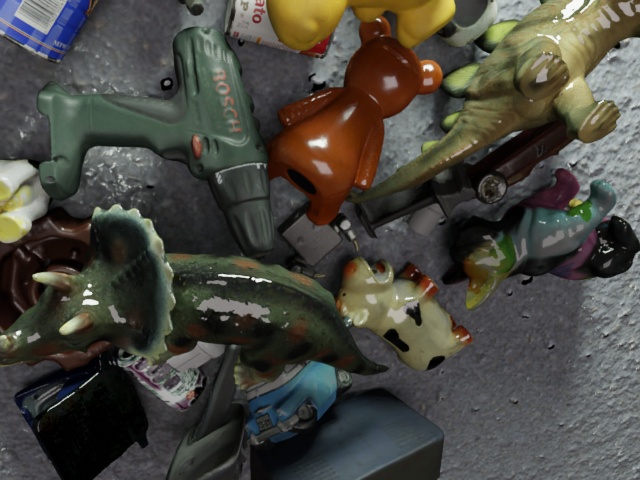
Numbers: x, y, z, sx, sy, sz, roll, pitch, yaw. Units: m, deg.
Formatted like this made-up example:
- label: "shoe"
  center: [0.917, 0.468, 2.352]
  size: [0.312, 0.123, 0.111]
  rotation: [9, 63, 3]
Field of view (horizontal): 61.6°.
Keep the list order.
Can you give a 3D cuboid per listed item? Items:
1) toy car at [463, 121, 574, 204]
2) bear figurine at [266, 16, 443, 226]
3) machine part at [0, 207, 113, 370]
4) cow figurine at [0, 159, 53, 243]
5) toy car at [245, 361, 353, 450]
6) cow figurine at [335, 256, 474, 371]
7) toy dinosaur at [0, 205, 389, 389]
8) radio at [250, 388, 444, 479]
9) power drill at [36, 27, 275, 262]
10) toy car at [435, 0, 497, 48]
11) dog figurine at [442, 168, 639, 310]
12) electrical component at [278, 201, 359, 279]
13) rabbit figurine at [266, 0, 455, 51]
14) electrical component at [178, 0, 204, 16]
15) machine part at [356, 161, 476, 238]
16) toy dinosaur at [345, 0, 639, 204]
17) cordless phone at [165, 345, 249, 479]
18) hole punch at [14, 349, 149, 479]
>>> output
- label: "toy car"
  center: [0.243, -0.102, 0.641]
  size: [0.202, 0.089, 0.053]
  rotation: [-36, 111, -1]
- label: "bear figurine"
  center: [0.029, -0.129, 0.577]
  size: [0.120, 0.132, 0.196]
  rotation: [37, 72, -6]
- label: "machine part"
  center: [-0.278, 0.052, 0.583]
  size: [0.179, 0.056, 0.179]
  rotation: [-4, 110, -12]
- label: "cow figurine"
  center: [-0.344, -0.042, 0.521]
  size: [0.167, 0.098, 0.068]
  rotation: [-4, 117, 7]
- label: "toy car"
  center: [-0.040, 0.172, 0.652]
  size: [0.109, 0.161, 0.103]
  rotation: [-34, 86, 31]
- label: "cow figurine"
  center: [0.093, 0.094, 0.682]
  size: [0.127, 0.086, 0.194]
  rotation: [-42, 115, -3]
- label: "toy dinosaur"
  center: [-0.070, 0.070, 0.504]
  size: [0.405, 0.192, 0.131]
  rotation: [10, 71, -21]
- label: "radio"
  center: [0.032, 0.274, 0.674]
  size: [0.229, 0.131, 0.073]
  rotation: [-10, 113, -33]
- label: "power drill"
  center: [-0.155, -0.084, 0.520]
  size: [0.207, 0.086, 0.232]
  rotation: [-6, 87, 0]
- label: "toy car"
  center: [0.111, -0.293, 0.556]
  size: [0.073, 0.056, 0.201]
  rotation: [-41, 113, 9]
- label: "dog figurine"
  center: [0.270, 0.020, 0.688]
  size: [0.219, 0.109, 0.191]
  rotation: [-38, 117, 6]
- label: "electrical component"
  center: [-0.003, -0.002, 0.639]
  size: [0.102, 0.045, 0.078]
  rotation: [-36, 116, 0]
- label: "rabbit figurine"
  center: [0.026, -0.237, 0.463]
  size: [0.173, 0.122, 0.162]
  rotation: [-31, 90, -6]
- label: "electrical component"
  center: [-0.137, -0.254, 0.501]
  size: [0.021, 0.094, 0.063]
  rotation: [-30, 152, -4]
- label: "machine part"
  center: [0.108, -0.049, 0.627]
  size: [0.139, 0.084, 0.039]
  rotation: [-22, 138, 20]
- label: "toy dinosaur"
  center: [0.219, -0.169, 0.549]
  size: [0.471, 0.199, 0.105]
  rotation: [-37, 114, 9]
- label: "cordless phone"
  center: [-0.118, 0.211, 0.636]
  size: [0.089, 0.147, 0.184]
  rotation: [15, 100, -6]
- label: "hole punch"
  center: [-0.279, 0.205, 0.631]
  size: [0.116, 0.092, 0.142]
  rotation: [-34, 116, -41]
